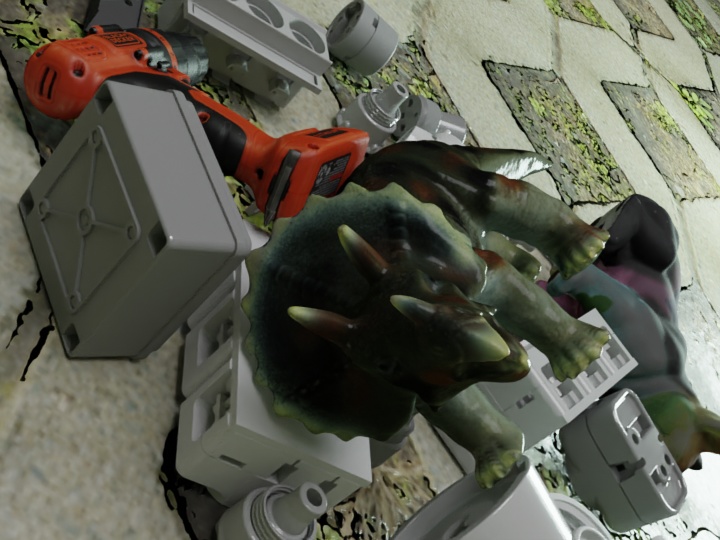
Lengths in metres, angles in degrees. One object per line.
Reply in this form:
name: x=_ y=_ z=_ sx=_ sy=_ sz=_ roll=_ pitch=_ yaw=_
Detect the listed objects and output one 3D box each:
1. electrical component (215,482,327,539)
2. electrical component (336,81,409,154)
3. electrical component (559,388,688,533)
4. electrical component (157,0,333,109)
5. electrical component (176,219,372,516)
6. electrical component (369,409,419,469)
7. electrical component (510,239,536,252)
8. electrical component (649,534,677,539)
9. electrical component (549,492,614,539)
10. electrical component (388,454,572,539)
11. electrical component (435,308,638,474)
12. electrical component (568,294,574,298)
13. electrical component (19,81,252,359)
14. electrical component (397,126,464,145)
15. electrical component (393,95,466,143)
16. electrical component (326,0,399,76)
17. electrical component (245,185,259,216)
electrical component: x=-0.042 y=0.129 z=0.546 sx=0.043 sy=0.062 sz=0.043 roll=32 pitch=35 yaw=-26
electrical component: x=0.014 y=-0.131 z=0.900 sx=0.048 sy=0.062 sz=0.048 roll=31 pitch=35 yaw=-26
electrical component: x=0.196 y=0.146 z=0.817 sx=0.054 sy=0.059 sz=0.095 roll=-26 pitch=86 yaw=-56
electrical component: x=-0.090 y=-0.179 z=0.824 sx=0.121 sy=0.063 sz=0.078 roll=26 pitch=38 yaw=-33
electrical component: x=-0.051 y=0.058 z=0.614 sx=0.089 sy=0.062 sz=0.150 roll=29 pitch=36 yaw=-29
electrical component: x=0.016 y=0.095 z=0.656 sx=0.035 sy=0.061 sz=0.035 roll=31 pitch=35 yaw=-26
electrical component: x=0.137 y=-0.038 z=0.977 sx=0.061 sy=0.035 sz=0.035 roll=39 pitch=33 yaw=-21
electrical component: x=0.215 y=0.233 z=0.761 sx=0.080 sy=0.051 sz=0.080 roll=32 pitch=35 yaw=-26
electrical component: x=0.130 y=0.195 z=0.688 sx=0.108 sy=0.060 sz=0.108 roll=31 pitch=36 yaw=-26
electrical component: x=0.069 y=0.161 z=0.610 sx=0.060 sy=0.108 sz=0.108 roll=54 pitch=31 yaw=-2
electrical component: x=0.126 y=0.084 z=0.776 sx=0.061 sy=0.089 sz=0.150 roll=55 pitch=32 yaw=10
electrical component: x=0.243 y=0.040 z=1.003 sx=0.095 sy=0.054 sz=0.059 roll=53 pitch=32 yaw=8
electrical component: x=-0.123 y=-0.025 z=0.572 sx=0.056 sy=0.109 sz=0.108 roll=3 pitch=53 yaw=-46
electrical component: x=0.068 y=-0.093 z=0.931 sx=0.077 sy=0.044 sz=0.079 roll=43 pitch=50 yaw=-9
electrical component: x=0.062 y=-0.129 z=0.974 sx=0.055 sy=0.045 sz=0.045 roll=22 pitch=40 yaw=-36
electrical component: x=0.002 y=-0.210 z=0.981 sx=0.047 sy=0.055 sz=0.055 roll=34 pitch=34 yaw=-29
electrical component: x=-0.039 y=-0.051 z=0.768 sx=0.063 sy=0.042 sz=0.081 roll=54 pitch=32 yaw=2
